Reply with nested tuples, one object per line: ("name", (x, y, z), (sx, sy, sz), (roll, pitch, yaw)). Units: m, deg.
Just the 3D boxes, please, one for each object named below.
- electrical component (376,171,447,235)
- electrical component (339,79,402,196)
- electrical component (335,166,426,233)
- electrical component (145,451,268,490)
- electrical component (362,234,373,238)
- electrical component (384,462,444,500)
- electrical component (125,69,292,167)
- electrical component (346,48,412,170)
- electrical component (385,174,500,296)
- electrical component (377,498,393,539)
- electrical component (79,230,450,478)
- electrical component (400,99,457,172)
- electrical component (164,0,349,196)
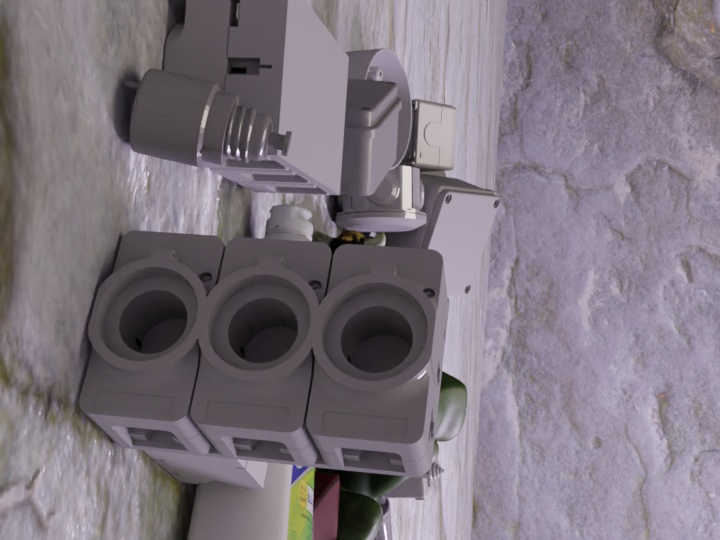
("electrical component", (0.050, -0.072, 1.105), (0.099, 0.064, 0.099), (176, -90, -70))
("electrical component", (-0.017, -0.097, 0.753), (0.113, 0.078, 0.057), (-60, 154, -67))
("electrical component", (0.018, -0.061, 0.942), (0.080, 0.080, 0.051), (22, 67, -78))
("electrical component", (-0.078, 0.074, 0.560), (0.089, 0.050, 0.055), (71, 25, -63))
("electrical component", (0.000, 0.000, 0.984), (0.035, 0.035, 0.061), (-55, 149, -70))
("electrical component", (0.034, 0.187, 1.047), (0.062, 0.096, 0.061), (-12, 99, -78))
("electrical component", (-0.071, -0.067, 0.501), (0.040, 0.078, 0.040), (-167, -90, -89))
("electrical component", (0.005, -0.133, 0.889), (0.099, 0.064, 0.099), (3, 90, -79))
("electrical component", (0.071, -0.032, 1.020), (0.109, 0.056, 0.108), (0, 112, -54))
("electrical component", (0.007, 0.274, 1.074), (0.079, 0.044, 0.077), (-73, 163, -51))
("electrical component", (-0.039, 0.036, 0.486), (0.061, 0.150, 0.089), (75, 21, -62))
("electrical component", (0.044, -0.126, 1.027), (0.061, 0.096, 0.061), (3, 91, -40))
("electrical component", (-0.054, -0.096, 0.605), (0.150, 0.062, 0.089), (19, 75, -79))
